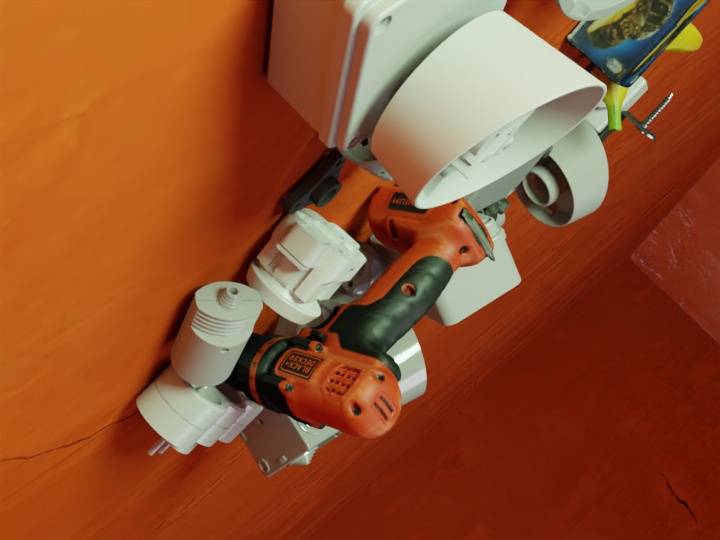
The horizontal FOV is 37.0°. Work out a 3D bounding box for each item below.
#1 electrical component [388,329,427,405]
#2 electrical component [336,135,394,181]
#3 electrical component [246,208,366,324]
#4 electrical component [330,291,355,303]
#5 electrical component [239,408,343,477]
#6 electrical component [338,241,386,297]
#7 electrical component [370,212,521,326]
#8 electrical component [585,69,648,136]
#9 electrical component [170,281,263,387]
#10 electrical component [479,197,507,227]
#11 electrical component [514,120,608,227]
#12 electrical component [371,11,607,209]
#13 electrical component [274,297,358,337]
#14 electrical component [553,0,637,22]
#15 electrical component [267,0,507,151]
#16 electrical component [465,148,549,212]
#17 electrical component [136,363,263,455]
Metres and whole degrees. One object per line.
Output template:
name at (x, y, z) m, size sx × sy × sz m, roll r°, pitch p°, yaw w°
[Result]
electrical component at (0.033, 0.097, 1.157) m, size 0.064 × 0.099 × 0.099 m, roll -32°, pitch 163°, yaw -23°
electrical component at (0.028, -0.095, 0.642) m, size 0.079 × 0.043 × 0.077 m, roll -48°, pitch 167°, yaw 15°
electrical component at (-0.038, -0.002, 0.707) m, size 0.057 × 0.058 × 0.078 m, roll -50°, pitch 167°, yaw 13°
electrical component at (-0.026, 0.058, 0.934) m, size 0.089 × 0.055 × 0.050 m, roll -50°, pitch 166°, yaw 25°
electrical component at (-0.066, 0.117, 0.897) m, size 0.048 × 0.099 × 0.100 m, roll -27°, pitch 171°, yaw -40°
electrical component at (0.000, 0.000, 0.858) m, size 0.043 × 0.043 × 0.062 m, roll -46°, pitch 168°, yaw 7°
electrical component at (0.066, -0.009, 0.867) m, size 0.078 × 0.057 × 0.113 m, roll -31°, pitch -158°, yaw -14°
electrical component at (0.231, -0.170, 1.019) m, size 0.065 × 0.047 × 0.077 m, roll -47°, pitch 167°, yaw 11°
electrical component at (-0.092, 0.036, 0.691) m, size 0.043 × 0.043 × 0.081 m, roll -33°, pitch 163°, yaw -40°
electrical component at (0.116, -0.048, 1.061) m, size 0.079 × 0.044 × 0.077 m, roll -38°, pitch 166°, yaw -28°
electrical component at (0.193, -0.094, 1.039) m, size 0.064 × 0.099 × 0.099 m, roll -31°, pitch 163°, yaw -23°
electrical component at (0.056, -0.069, 0.499) m, size 0.099 × 0.064 × 0.099 m, roll -41°, pitch 167°, yaw -12°
electrical component at (-0.027, 0.048, 0.836) m, size 0.077 × 0.047 × 0.065 m, roll -39°, pitch -158°, yaw 31°
electrical component at (0.135, -0.198, 0.589) m, size 0.108 × 0.060 × 0.108 m, roll -29°, pitch 156°, yaw -14°
electrical component at (0.016, -0.124, 0.486) m, size 0.109 × 0.056 × 0.108 m, roll -39°, pitch 166°, yaw -22°
electrical component at (0.103, -0.101, 0.823) m, size 0.109 × 0.056 × 0.108 m, roll -27°, pitch 159°, yaw -52°
electrical component at (-0.127, 0.111, 0.796) m, size 0.073 × 0.052 × 0.138 m, roll -45°, pitch 167°, yaw 4°
